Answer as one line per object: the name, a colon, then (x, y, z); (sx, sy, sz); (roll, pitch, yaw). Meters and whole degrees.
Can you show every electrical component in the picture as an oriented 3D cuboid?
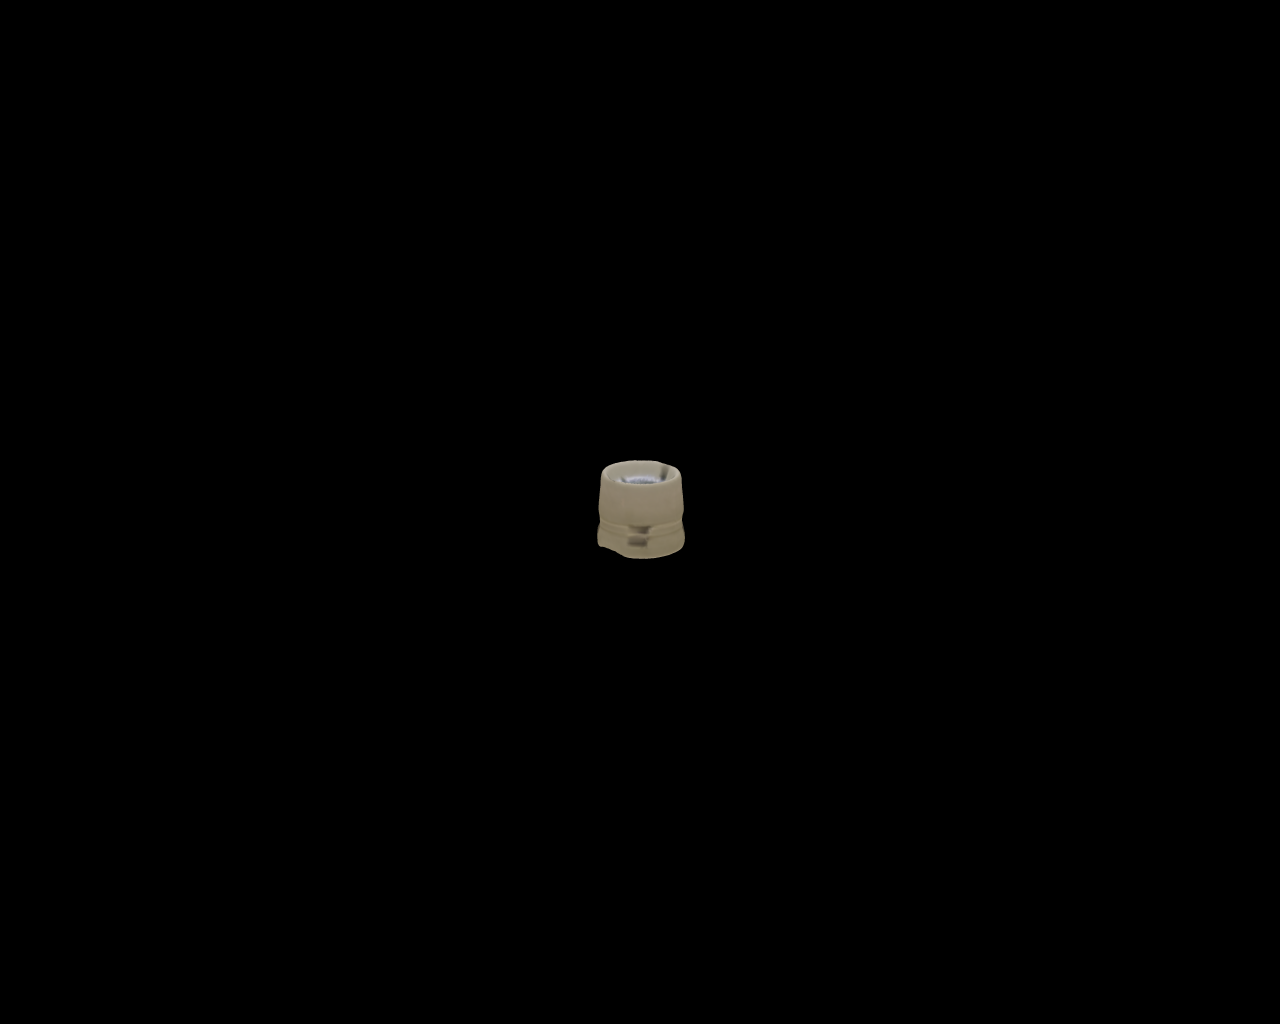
electrical component: (0.001, -0.003, 0.650); (0.055, 0.047, 0.055); (0, 21, 0)
